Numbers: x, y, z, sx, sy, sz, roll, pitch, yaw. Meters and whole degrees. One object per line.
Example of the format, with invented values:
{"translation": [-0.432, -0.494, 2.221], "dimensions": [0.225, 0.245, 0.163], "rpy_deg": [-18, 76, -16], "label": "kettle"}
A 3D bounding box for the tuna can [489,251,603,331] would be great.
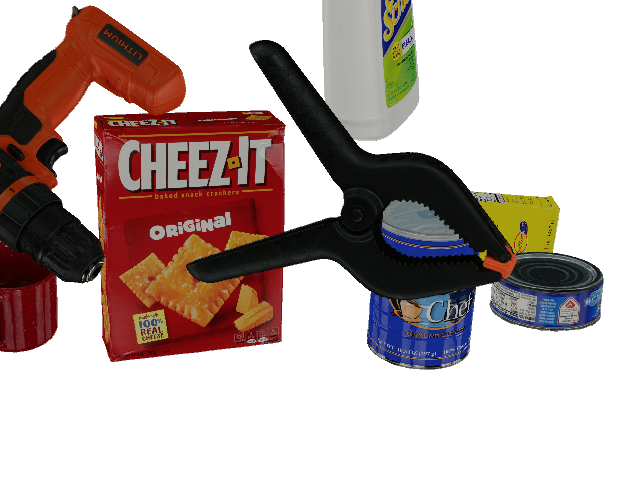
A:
{"translation": [0.176, 0.038, 0.831], "dimensions": [0.086, 0.034, 0.086], "rpy_deg": [1, 20, 0], "label": "tuna can"}

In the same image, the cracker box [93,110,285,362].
{"translation": [-0.117, -0.005, 0.968], "dimensions": [0.164, 0.214, 0.072], "rpy_deg": [-4, 19, -18], "label": "cracker box"}

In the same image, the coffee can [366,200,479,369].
{"translation": [0.099, 0.037, 1.022], "dimensions": [0.103, 0.140, 0.103], "rpy_deg": [2, 24, -1], "label": "coffee can"}

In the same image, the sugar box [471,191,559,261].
{"translation": [0.185, -0.009, 1.256], "dimensions": [0.176, 0.093, 0.048], "rpy_deg": [2, 22, -3], "label": "sugar box"}

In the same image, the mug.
{"translation": [-0.307, 0.063, 1.055], "dimensions": [0.093, 0.081, 0.117], "rpy_deg": [9, 31, 4], "label": "mug"}

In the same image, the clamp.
{"translation": [0.024, -0.029, 0.674], "dimensions": [0.210, 0.165, 0.036], "rpy_deg": [14, 16, 12], "label": "clamp"}

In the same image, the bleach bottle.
{"translation": [0.036, -0.216, 0.879], "dimensions": [0.068, 0.251, 0.102], "rpy_deg": [11, 35, 26], "label": "bleach bottle"}

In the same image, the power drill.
{"translation": [-0.188, -0.077, 0.796], "dimensions": [0.184, 0.187, 0.057], "rpy_deg": [38, -27, 9], "label": "power drill"}
